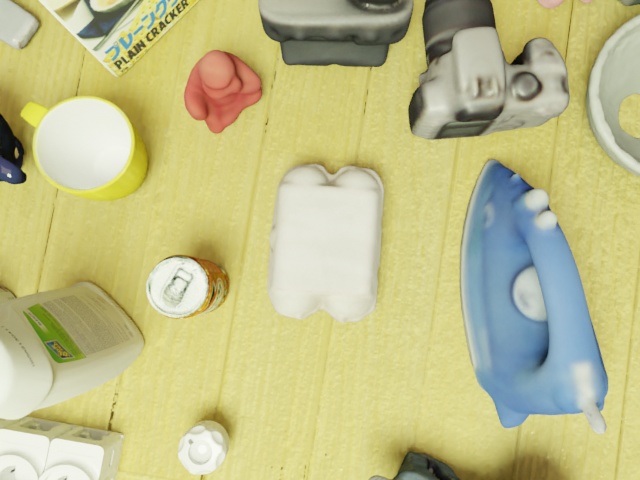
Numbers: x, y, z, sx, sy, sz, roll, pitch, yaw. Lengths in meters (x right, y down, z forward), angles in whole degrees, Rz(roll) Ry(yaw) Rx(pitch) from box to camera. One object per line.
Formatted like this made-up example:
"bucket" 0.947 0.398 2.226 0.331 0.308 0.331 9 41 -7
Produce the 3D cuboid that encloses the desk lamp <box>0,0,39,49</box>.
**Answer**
"desk lamp" -0.367 -0.300 0.501 0.203 0.213 0.118 31 86 3

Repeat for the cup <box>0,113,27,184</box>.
"cup" -0.314 -0.082 0.543 0.117 0.095 0.092 30 86 3

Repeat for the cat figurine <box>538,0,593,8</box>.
"cat figurine" 0.247 -0.308 0.550 0.067 0.117 0.128 -15 85 -1

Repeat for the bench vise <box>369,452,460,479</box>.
"bench vise" 0.136 0.259 0.451 0.207 0.219 0.121 4 85 1

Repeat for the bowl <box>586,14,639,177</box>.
"bowl" 0.330 -0.130 0.556 0.167 0.074 0.167 0 85 0

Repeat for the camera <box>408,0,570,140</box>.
"camera" 0.155 -0.176 0.547 0.143 0.101 0.137 -6 85 0

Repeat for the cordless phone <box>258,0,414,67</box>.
"cordless phone" 0.015 -0.231 0.509 0.147 0.185 0.094 -4 85 0

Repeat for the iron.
"iron" 0.193 0.040 0.509 0.118 0.141 0.258 -11 85 -1

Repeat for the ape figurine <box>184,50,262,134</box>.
"ape figurine" -0.096 -0.151 0.550 0.078 0.092 0.076 -2 85 0

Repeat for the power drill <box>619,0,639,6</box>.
"power drill" 0.343 -0.312 0.504 0.075 0.208 0.230 30 86 3

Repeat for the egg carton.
"egg carton" 0.005 0.002 0.548 0.107 0.069 0.150 3 85 0
